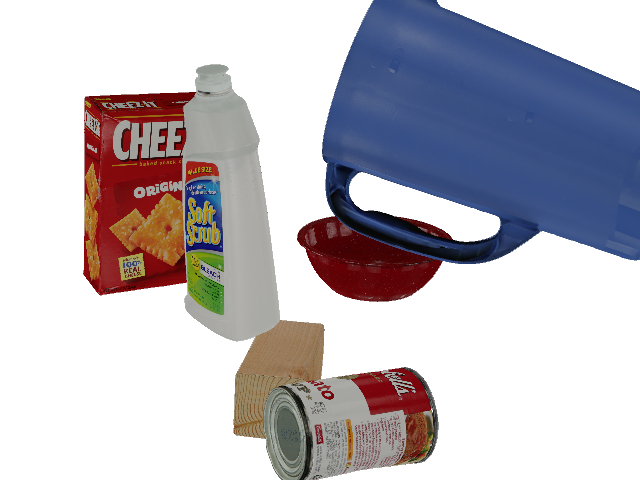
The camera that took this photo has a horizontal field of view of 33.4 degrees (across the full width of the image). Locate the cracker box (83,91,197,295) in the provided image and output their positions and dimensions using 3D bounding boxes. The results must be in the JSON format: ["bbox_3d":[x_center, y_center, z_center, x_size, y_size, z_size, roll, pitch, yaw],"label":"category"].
[{"bbox_3d":[-0.180,-0.054,1.205,0.163,0.214,0.072,-7,25,-28],"label":"cracker box"}]

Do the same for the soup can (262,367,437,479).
[{"bbox_3d":[0.020,0.127,0.732,0.102,0.068,0.069,-4,2,-28],"label":"soup can"}]

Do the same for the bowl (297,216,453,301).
[{"bbox_3d":[0.056,0.022,1.104,0.162,0.055,0.162,1,18,-1],"label":"bowl"}]

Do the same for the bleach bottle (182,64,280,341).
[{"bbox_3d":[-0.090,-0.037,0.971,0.068,0.251,0.103,-22,32,-32],"label":"bleach bottle"}]

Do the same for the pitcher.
[{"bbox_3d":[0.127,-0.067,0.745,0.243,0.149,0.144,22,47,8],"label":"pitcher"}]

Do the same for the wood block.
[{"bbox_3d":[-0.053,0.185,1.453,0.091,0.090,0.206,5,16,6],"label":"wood block"}]
